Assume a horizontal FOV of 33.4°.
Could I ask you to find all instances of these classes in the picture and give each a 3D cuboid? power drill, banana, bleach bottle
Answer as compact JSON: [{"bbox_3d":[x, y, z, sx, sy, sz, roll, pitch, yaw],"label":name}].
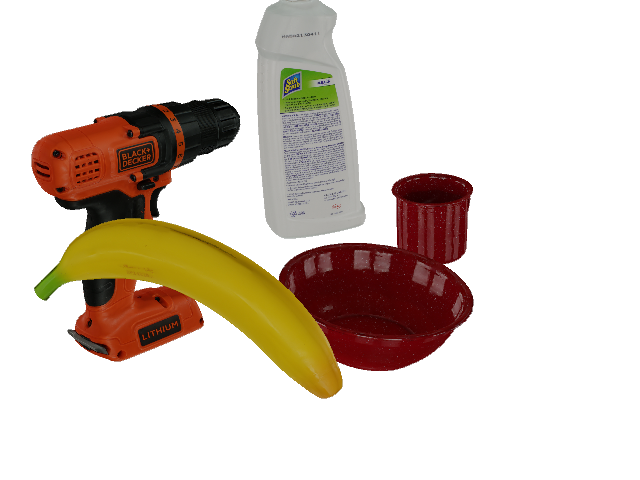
[{"bbox_3d":[-0.135,-0.013,0.836,0.184,0.188,0.057,-20,28,-41],"label":"power drill"},{"bbox_3d":[-0.072,0.031,0.637,0.198,0.070,0.037,19,21,10],"label":"banana"},{"bbox_3d":[-0.009,-0.128,1.014,0.102,0.251,0.068,-11,31,-17],"label":"bleach bottle"}]

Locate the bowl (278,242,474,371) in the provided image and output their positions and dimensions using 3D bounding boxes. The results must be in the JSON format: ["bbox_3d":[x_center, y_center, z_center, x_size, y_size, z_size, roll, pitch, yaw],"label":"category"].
[{"bbox_3d":[0.044,0.061,0.890,0.162,0.055,0.162,5,26,-2],"label":"bowl"}]

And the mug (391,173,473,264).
[{"bbox_3d":[0.137,-0.028,1.249,0.093,0.081,0.117,18,33,35],"label":"mug"}]
